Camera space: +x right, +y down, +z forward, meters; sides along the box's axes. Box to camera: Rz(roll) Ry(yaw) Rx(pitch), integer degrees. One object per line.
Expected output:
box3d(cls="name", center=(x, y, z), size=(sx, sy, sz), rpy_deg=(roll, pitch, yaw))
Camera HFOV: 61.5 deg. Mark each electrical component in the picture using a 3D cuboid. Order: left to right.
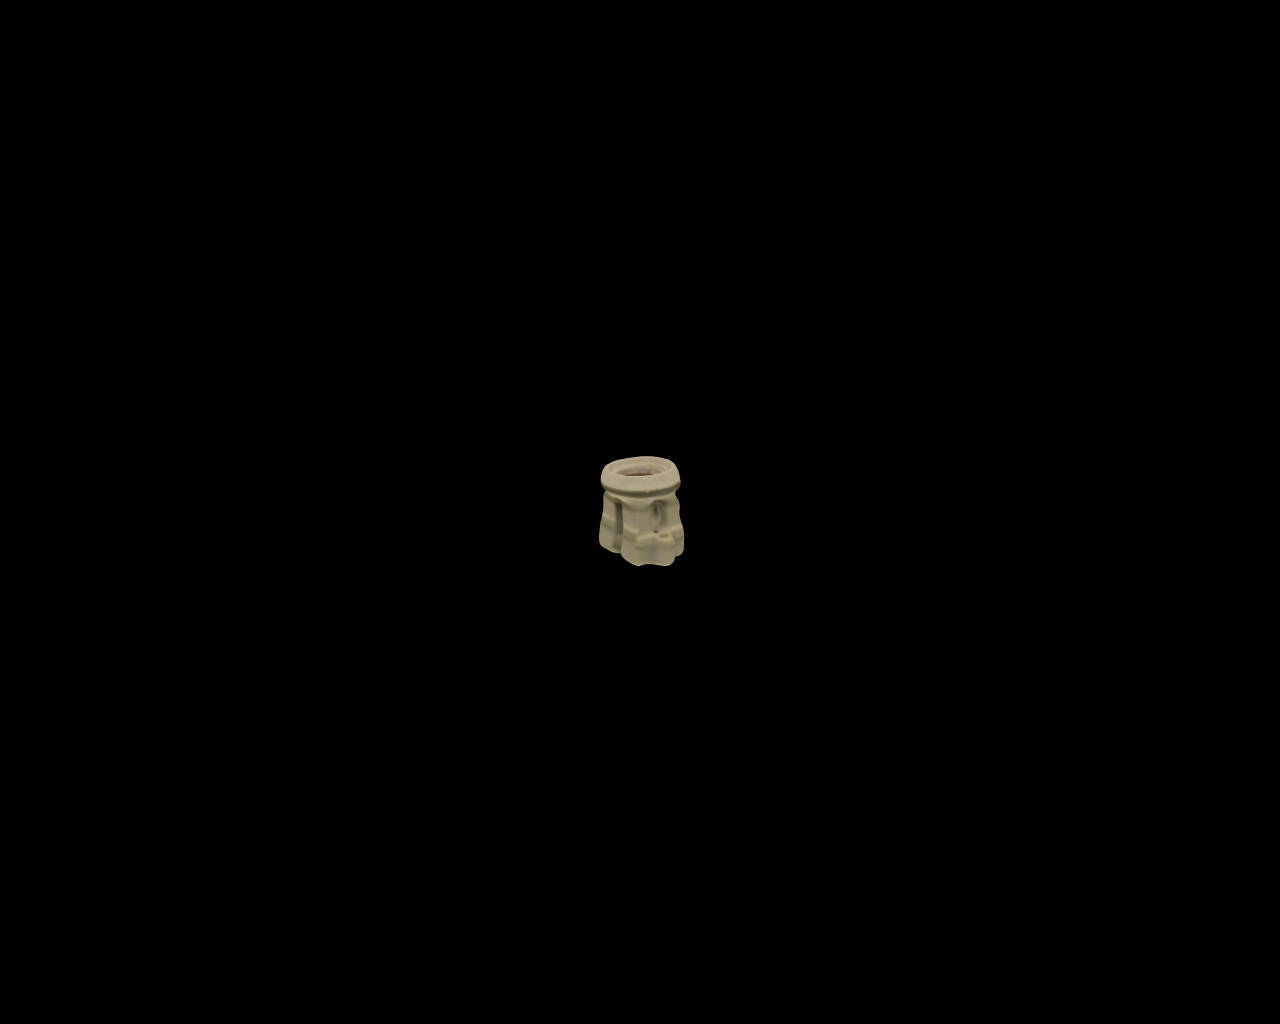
box3d(cls="electrical component", center=(0.001, -0.003, 0.650), size=(0.048, 0.055, 0.066), rpy_deg=(-14, 24, -33))
